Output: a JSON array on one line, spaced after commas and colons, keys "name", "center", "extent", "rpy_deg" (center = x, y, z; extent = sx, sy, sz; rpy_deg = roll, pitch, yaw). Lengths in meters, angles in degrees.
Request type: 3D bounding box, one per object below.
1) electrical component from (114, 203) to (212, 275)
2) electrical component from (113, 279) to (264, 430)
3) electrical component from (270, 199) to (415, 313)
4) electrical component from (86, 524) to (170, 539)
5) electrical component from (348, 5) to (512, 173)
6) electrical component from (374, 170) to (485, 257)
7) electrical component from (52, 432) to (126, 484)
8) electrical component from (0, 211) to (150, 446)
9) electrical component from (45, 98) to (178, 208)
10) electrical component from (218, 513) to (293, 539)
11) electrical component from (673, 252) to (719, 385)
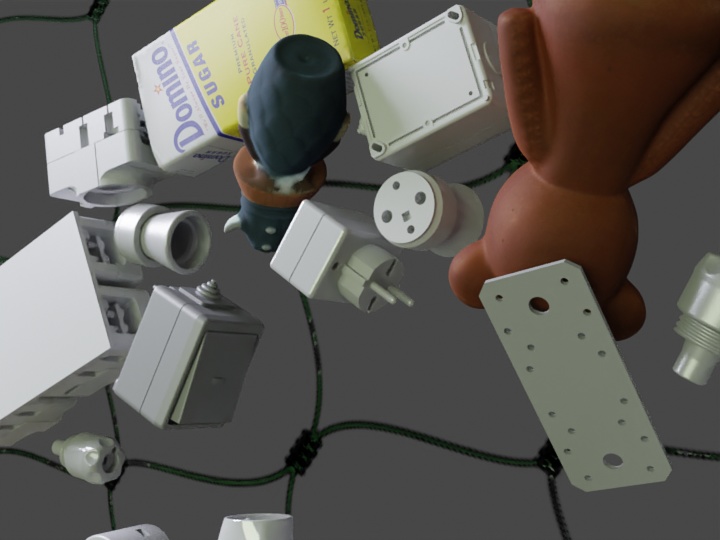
[{"name": "electrical component", "center": [-0.138, -0.023, 0.752], "extent": [0.055, 0.045, 0.045], "rpy_deg": [10, 90, 36]}, {"name": "electrical component", "center": [-0.108, 0.054, 0.712], "extent": [0.061, 0.062, 0.096], "rpy_deg": [30, 102, 34]}, {"name": "electrical component", "center": [0.000, 0.000, 0.640], "extent": [0.077, 0.066, 0.047], "rpy_deg": [37, 105, 32]}, {"name": "electrical component", "center": [-0.163, 0.205, 0.741], "extent": [0.055, 0.047, 0.055], "rpy_deg": [-5, 82, 34]}, {"name": "electrical component", "center": [0.042, -0.099, 0.625], "extent": [0.096, 0.061, 0.061], "rpy_deg": [-24, 71, 31]}, {"name": "electrical component", "center": [0.040, -0.032, 0.622], "extent": [0.045, 0.055, 0.045], "rpy_deg": [-5, 82, 35]}, {"name": "electrical component", "center": [-0.202, 0.135, 0.785], "extent": [0.061, 0.035, 0.035], "rpy_deg": [6, 88, 38]}, {"name": "electrical component", "center": [-0.237, 0.050, 0.804], "extent": [0.186, 0.060, 0.105], "rpy_deg": [-31, 68, 28]}, {"name": "electrical component", "center": [-0.182, -0.081, 0.786], "extent": [0.089, 0.050, 0.055], "rpy_deg": [-16, 75, 32]}, {"name": "electrical component", "center": [-0.078, 0.195, 0.685], "extent": [0.079, 0.044, 0.077], "rpy_deg": [-6, 81, 34]}, {"name": "electrical component", "center": [0.176, 0.026, 0.528], "extent": [0.043, 0.043, 0.062], "rpy_deg": [32, 105, 33]}]
